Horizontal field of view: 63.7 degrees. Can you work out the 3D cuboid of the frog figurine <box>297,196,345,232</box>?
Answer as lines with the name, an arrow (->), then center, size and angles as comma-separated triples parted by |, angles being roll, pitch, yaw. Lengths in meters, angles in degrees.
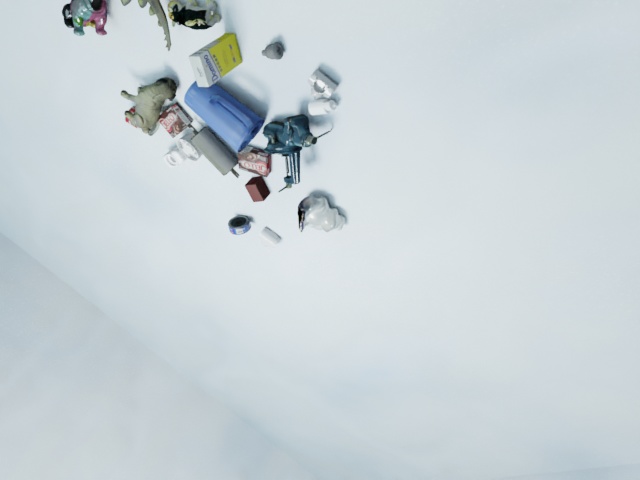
frog figurine -> 0.005, -0.089, 1.767 | 0.160, 0.125, 0.134 | -4, 128, -13
